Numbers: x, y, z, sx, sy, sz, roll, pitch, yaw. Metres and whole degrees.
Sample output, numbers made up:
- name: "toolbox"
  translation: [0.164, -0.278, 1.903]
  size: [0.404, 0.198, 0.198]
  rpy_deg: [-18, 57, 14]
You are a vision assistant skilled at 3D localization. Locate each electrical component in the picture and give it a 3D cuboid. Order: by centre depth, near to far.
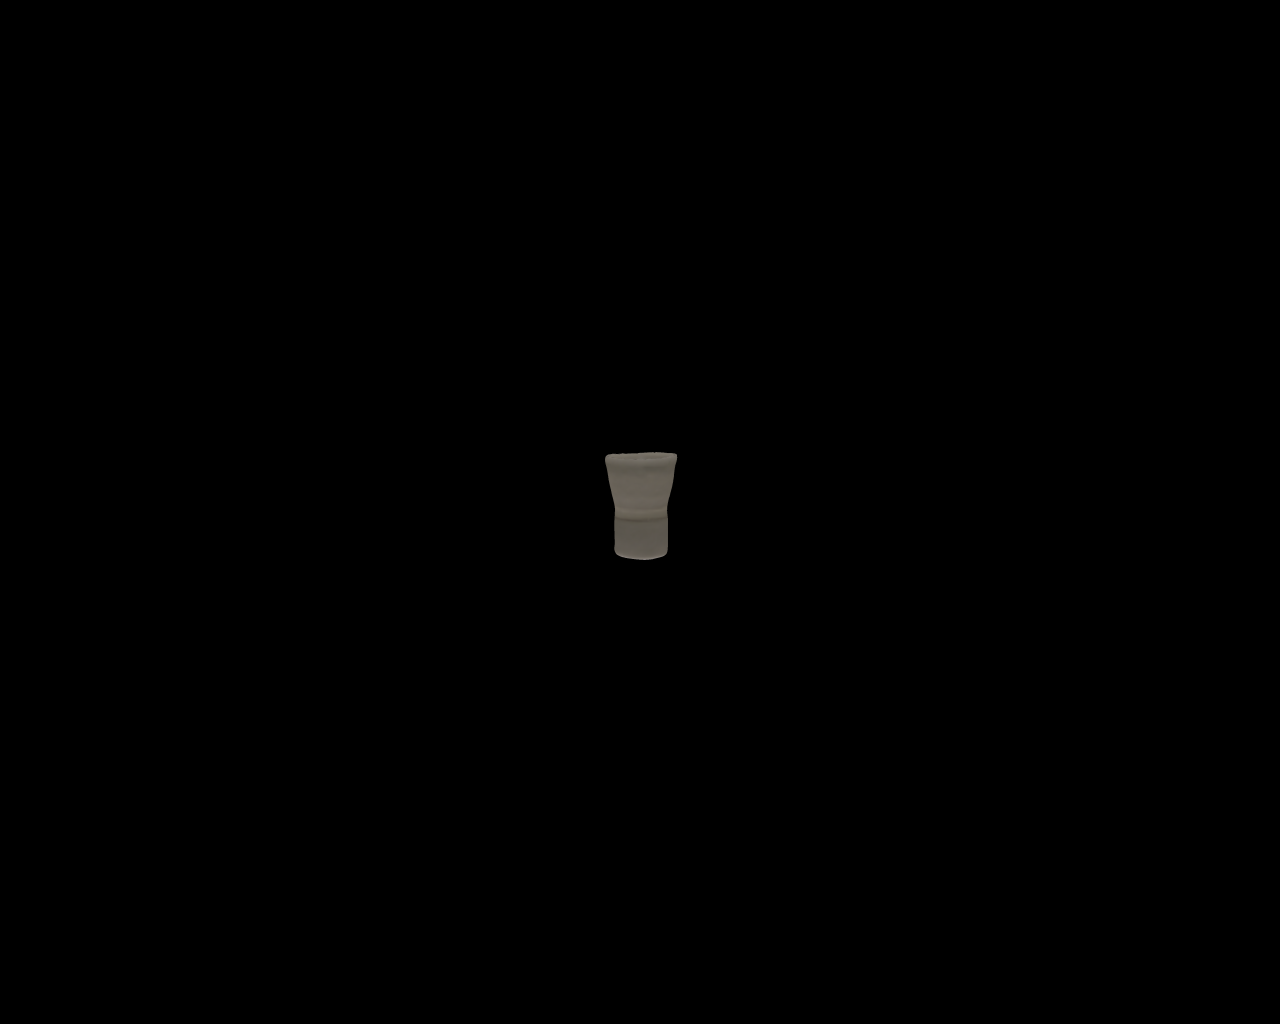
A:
- name: "electrical component"
  translation: [0.001, -0.003, 0.650]
  size: [0.044, 0.065, 0.044]
  rpy_deg: [0, 9, 0]
